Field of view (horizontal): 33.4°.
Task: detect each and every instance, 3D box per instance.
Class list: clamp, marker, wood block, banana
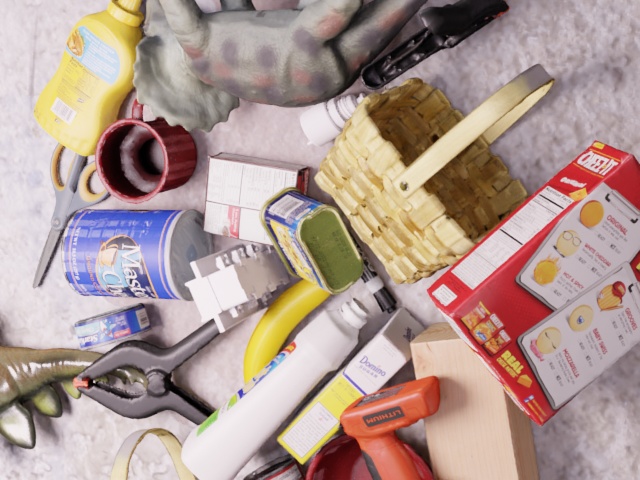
[{"bbox_3d":[0.114,-0.196,1.014,0.120,0.171,0.039,-29,89,46],"label":"clamp"},{"bbox_3d":[0.045,0.027,1.152,0.020,0.020,0.121,-35,86,24],"label":"marker"},{"bbox_3d":[0.163,0.191,1.096,0.091,0.090,0.206,-8,96,23],"label":"wood block"},{"bbox_3d":[-0.181,0.152,1.240,0.210,0.036,0.164,5,99,6],"label":"clamp"},{"bbox_3d":[-0.042,0.111,1.197,0.069,0.037,0.198,20,111,-7],"label":"banana"}]

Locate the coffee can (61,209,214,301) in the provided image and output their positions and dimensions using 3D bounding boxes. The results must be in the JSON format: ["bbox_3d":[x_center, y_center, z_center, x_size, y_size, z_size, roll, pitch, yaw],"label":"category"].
[{"bbox_3d":[-0.205,0.016,1.207,0.140,0.102,0.103,1,100,22],"label":"coffee can"}]

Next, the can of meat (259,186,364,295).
[{"bbox_3d":[-0.007,0.001,1.112,0.084,0.057,0.102,26,149,58],"label":"can of meat"}]

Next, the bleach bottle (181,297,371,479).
[{"bbox_3d":[-0.041,0.157,1.151,0.068,0.102,0.251,44,100,-2],"label":"bleach bottle"}]

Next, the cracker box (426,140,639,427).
[{"bbox_3d":[0.227,0.040,0.977,0.213,0.072,0.164,-41,116,-1],"label":"cracker box"}]

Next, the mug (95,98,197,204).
[{"bbox_3d":[-0.190,-0.104,1.190,0.093,0.081,0.117,2,100,22],"label":"mug"}]

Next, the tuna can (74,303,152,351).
[{"bbox_3d":[-0.243,0.101,1.248,0.086,0.086,0.034,-15,92,24],"label":"tuna can"}]

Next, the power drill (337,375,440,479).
[{"bbox_3d":[0.111,0.232,1.042,0.185,0.057,0.187,-20,92,24],"label":"power drill"}]

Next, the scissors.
[{"bbox_3d":[-0.296,-0.024,1.285,0.096,0.016,0.202,15,105,19],"label":"scissors"}]

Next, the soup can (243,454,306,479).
[{"bbox_3d":[-0.036,0.304,1.211,0.069,0.068,0.102,-26,90,24],"label":"soup can"}]

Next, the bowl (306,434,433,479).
[{"bbox_3d":[0.067,0.278,1.170,0.162,0.055,0.162,4,101,22],"label":"bowl"}]

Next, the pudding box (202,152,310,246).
[{"bbox_3d":[-0.071,-0.044,1.176,0.114,0.039,0.090,11,103,18],"label":"pudding box"}]

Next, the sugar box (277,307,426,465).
[{"bbox_3d":[0.036,0.156,1.139,0.048,0.093,0.176,46,113,2],"label":"sugar box"}]

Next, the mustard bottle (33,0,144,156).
[{"bbox_3d":[-0.250,-0.197,1.209,0.096,0.058,0.192,39,112,20],"label":"mustard bottle"}]
